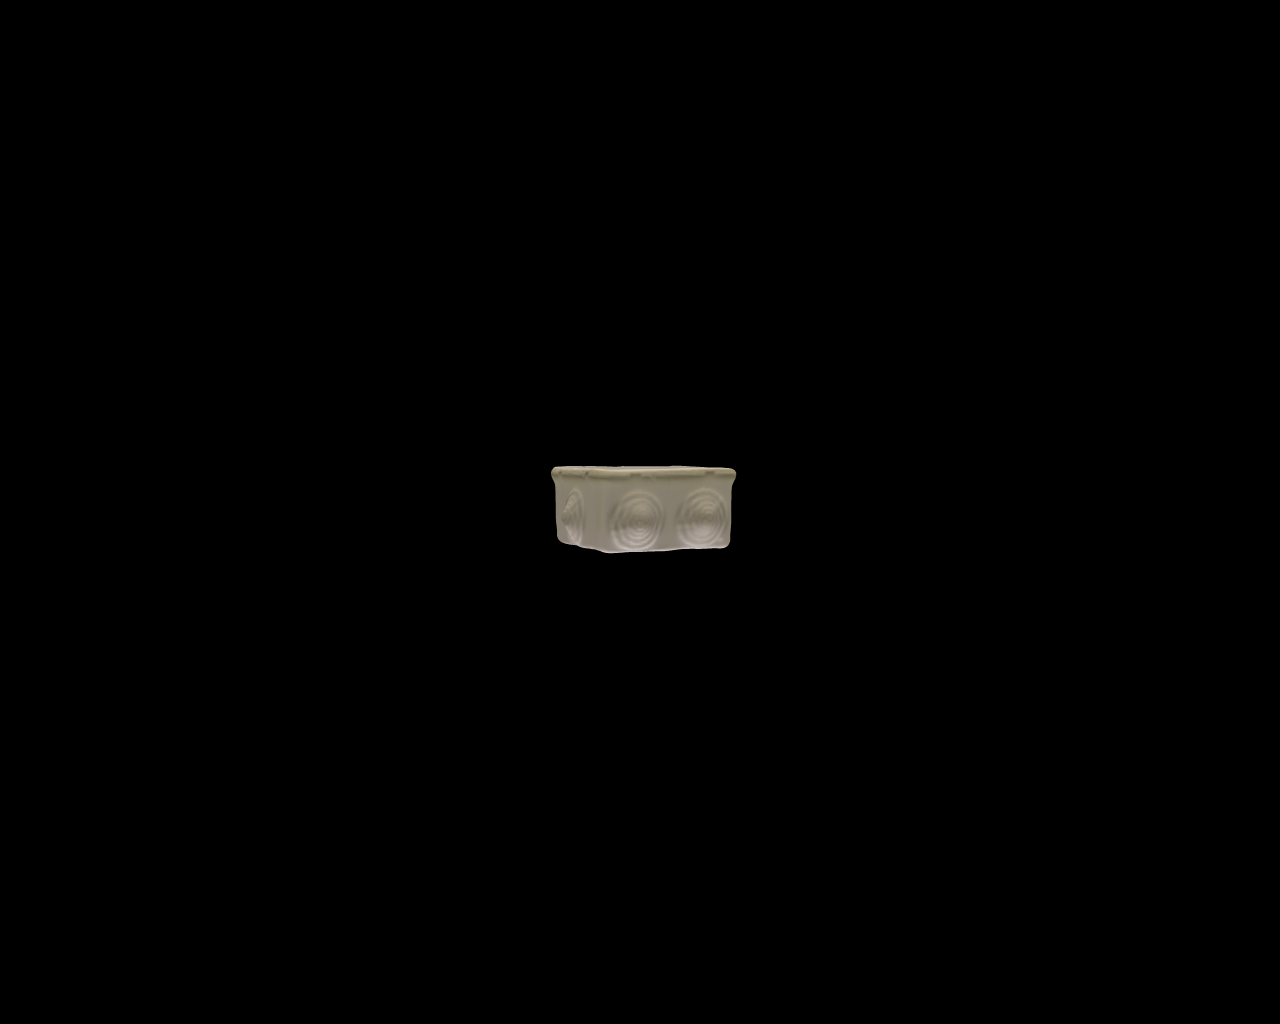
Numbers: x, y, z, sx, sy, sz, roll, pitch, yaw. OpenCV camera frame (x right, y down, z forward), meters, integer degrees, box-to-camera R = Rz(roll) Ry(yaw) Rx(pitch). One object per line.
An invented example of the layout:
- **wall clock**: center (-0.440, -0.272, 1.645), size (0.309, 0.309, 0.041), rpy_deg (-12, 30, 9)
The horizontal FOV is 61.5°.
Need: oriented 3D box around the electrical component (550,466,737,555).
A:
- **electrical component**: center (0.001, -0.003, 0.650), size (0.100, 0.048, 0.099), rpy_deg (-2, 4, -23)
